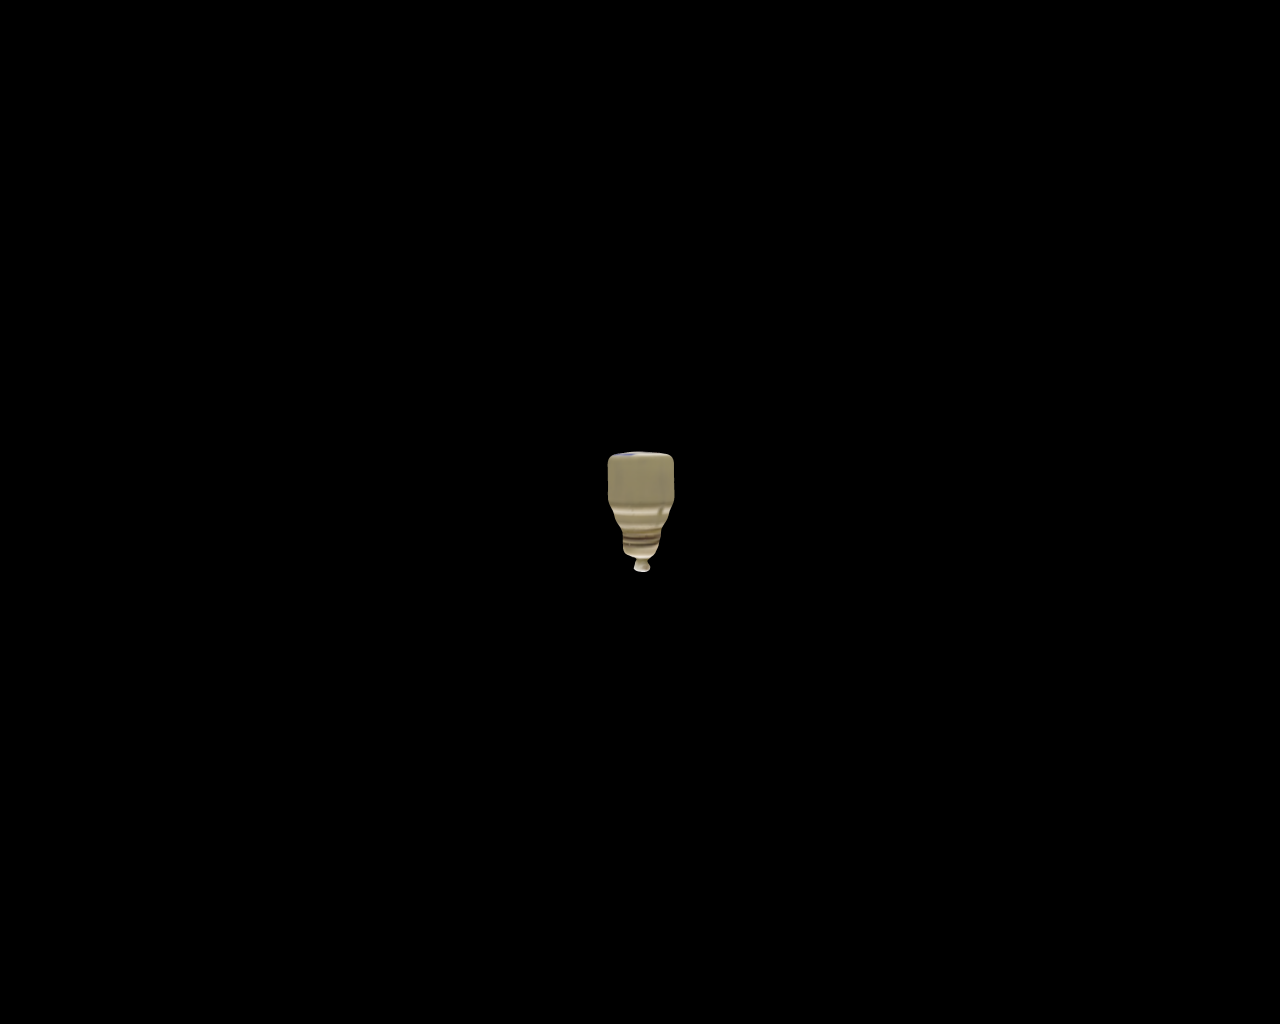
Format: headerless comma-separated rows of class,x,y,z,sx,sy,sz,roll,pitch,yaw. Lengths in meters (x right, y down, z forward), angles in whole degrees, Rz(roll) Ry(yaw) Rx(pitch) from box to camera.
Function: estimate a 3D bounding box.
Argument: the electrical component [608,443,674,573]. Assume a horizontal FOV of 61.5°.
electrical component,0.001,-0.003,0.650,0.040,0.078,0.040,0,4,0
